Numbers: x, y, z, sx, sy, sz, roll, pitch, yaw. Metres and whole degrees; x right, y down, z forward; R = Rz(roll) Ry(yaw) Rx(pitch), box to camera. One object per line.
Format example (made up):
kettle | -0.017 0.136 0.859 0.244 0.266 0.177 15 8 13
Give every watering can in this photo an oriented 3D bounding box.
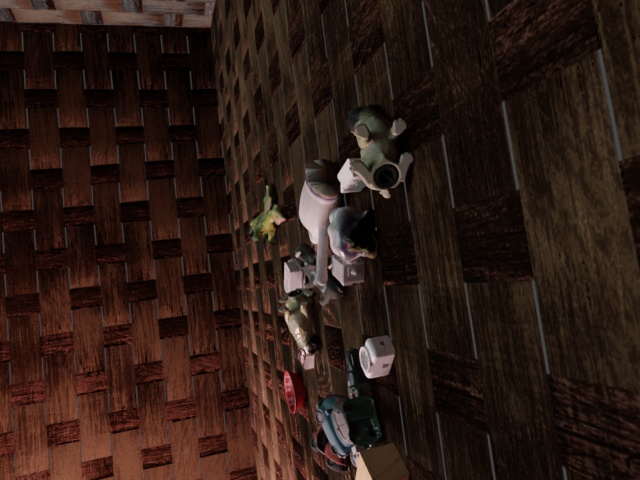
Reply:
watering can | 0.004 -0.069 1.380 0.219 0.104 0.356 103 163 -44

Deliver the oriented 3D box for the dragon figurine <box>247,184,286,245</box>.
dragon figurine | -0.224 -0.118 2.169 0.415 0.122 0.241 39 114 63

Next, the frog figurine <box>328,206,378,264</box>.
frog figurine | 0.060 -0.013 1.232 0.159 0.124 0.136 2 117 61
